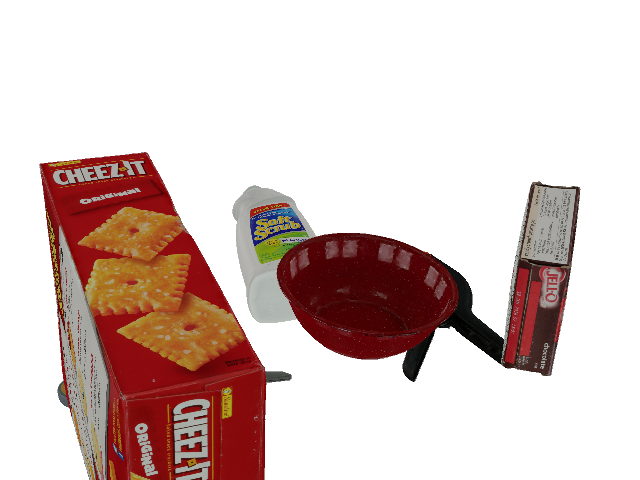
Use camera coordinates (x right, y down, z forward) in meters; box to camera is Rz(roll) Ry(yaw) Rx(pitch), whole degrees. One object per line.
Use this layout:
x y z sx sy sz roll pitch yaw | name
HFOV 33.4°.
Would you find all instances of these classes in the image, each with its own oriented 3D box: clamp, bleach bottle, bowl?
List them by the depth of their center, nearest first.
0.039 0.057 0.950 0.162 0.055 0.162 5 31 -3 | bowl
0.142 0.081 1.148 0.120 0.171 0.039 4 -43 -7 | clamp
-0.059 0.001 1.240 0.102 0.068 0.251 -8 29 -13 | bleach bottle

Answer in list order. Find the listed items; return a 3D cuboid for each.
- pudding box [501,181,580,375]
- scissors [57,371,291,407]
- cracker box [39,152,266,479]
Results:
0.153 0.024 0.740 0.039 0.090 0.113 9 33 9 | pudding box
-0.136 0.113 0.960 0.201 0.016 0.096 -8 32 -18 | scissors
-0.092 0.073 0.564 0.072 0.164 0.214 -9 34 -19 | cracker box
